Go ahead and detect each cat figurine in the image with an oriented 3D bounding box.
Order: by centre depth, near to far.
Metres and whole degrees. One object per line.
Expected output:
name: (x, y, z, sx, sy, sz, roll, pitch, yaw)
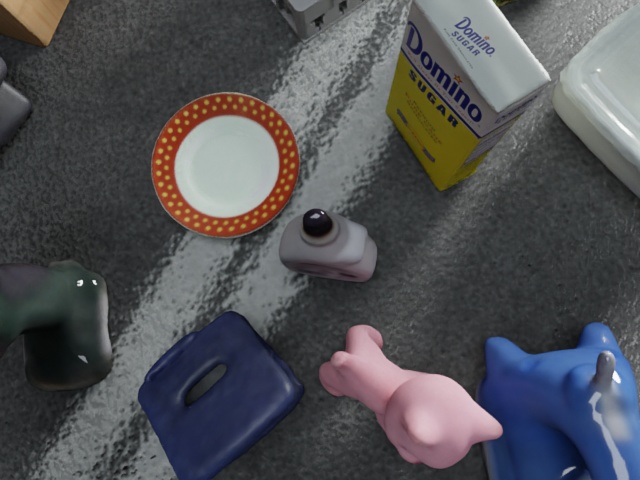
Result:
cat figurine: (0.060, 0.117, 0.416, 0.127, 0.118, 0.067, 33, 84, 8)

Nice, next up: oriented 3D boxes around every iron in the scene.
iron: (0.189, 0.189, 0.386, 0.118, 0.141, 0.258, -9, 80, 2)

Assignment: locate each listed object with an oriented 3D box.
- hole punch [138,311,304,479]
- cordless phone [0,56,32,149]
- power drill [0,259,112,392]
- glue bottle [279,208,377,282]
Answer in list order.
hole punch: (-0.080, 0.117, 0.437, 0.109, 0.091, 0.101, -42, 81, -4)
cordless phone: (-0.331, -0.116, 0.440, 0.094, 0.185, 0.148, 25, 83, 7)
power drill: (-0.222, 0.065, 0.393, 0.075, 0.208, 0.229, -10, 80, 2)
glue bottle: (0.004, 0.001, 0.410, 0.078, 0.173, 0.037, 10, 81, 5)
